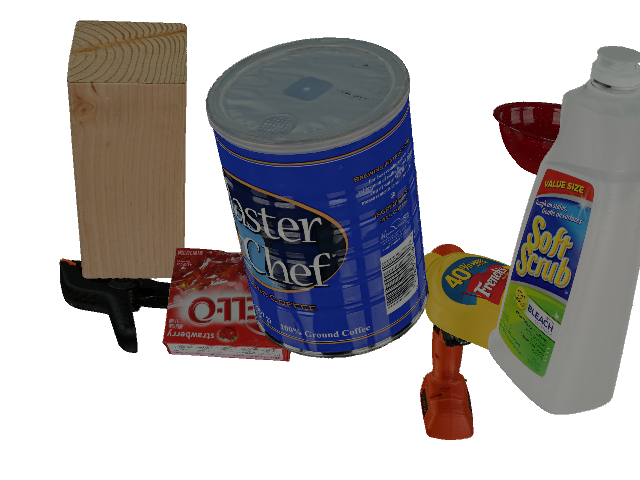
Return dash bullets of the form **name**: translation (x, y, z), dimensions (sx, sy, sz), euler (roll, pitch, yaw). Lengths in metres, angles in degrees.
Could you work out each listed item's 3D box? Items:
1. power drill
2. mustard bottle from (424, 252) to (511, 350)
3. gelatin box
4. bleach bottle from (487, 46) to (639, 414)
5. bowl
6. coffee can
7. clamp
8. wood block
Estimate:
- **power drill**: translation (0.142, 0.118, 1.151), dimensions (0.057, 0.188, 0.184), euler (2, 24, 2)
- **mustard bottle**: translation (0.150, 0.056, 0.936), dimensions (0.192, 0.058, 0.096), euler (25, 41, 37)
- **gelatin box**: translation (-0.062, 0.045, 0.755), dimensions (0.089, 0.073, 0.030), euler (3, -25, 4)
- **bleach bottle**: translation (0.173, -0.009, 0.716), dimensions (0.068, 0.251, 0.103), euler (-9, 33, -19)
- **bowl**: translation (0.267, -0.106, 1.181), dimensions (0.162, 0.055, 0.162), euler (6, 23, -3)
- **coffee can**: translation (0.002, -0.022, 0.572), dimensions (0.103, 0.140, 0.103), euler (-6, 38, 5)
- **clamp**: translation (-0.206, 0.060, 1.105), dimensions (0.210, 0.036, 0.164), euler (14, 20, 29)
- **wood block**: translation (-0.158, -0.071, 0.897), dimensions (0.090, 0.206, 0.090), euler (0, 42, -7)
